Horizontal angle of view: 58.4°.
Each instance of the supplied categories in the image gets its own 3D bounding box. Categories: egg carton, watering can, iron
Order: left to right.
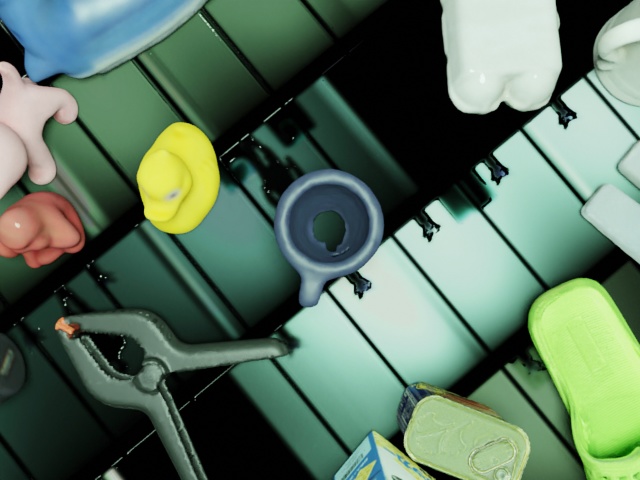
[{"bbox_3d":[-0.182,-0.254,0.505,0.258,0.141,0.118,-31,87,-2],"label":"iron"},{"bbox_3d":[0.167,-0.194,0.538,0.107,0.069,0.150,-6,87,0],"label":"egg carton"},{"bbox_3d":[0.326,-0.191,0.476,0.173,0.194,0.101,-37,87,-2],"label":"watering can"}]

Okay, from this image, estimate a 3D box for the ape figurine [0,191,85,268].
[{"bbox_3d":[-0.258,-0.009,0.516,0.078,0.092,0.076,14,87,1],"label":"ape figurine"}]

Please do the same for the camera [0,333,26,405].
[{"bbox_3d":[-0.339,0.148,0.504,0.137,0.101,0.143,-20,87,-1],"label":"camera"}]

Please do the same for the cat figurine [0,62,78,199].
[{"bbox_3d":[-0.282,-0.094,0.508,0.067,0.117,0.128,15,87,1],"label":"cat figurine"}]

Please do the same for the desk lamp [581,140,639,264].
[{"bbox_3d":[0.355,-0.001,0.456,0.203,0.213,0.118,38,88,2],"label":"desk lamp"}]

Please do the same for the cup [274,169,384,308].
[{"bbox_3d":[0.005,0.002,0.515,0.091,0.095,0.118,14,87,1],"label":"cup"}]

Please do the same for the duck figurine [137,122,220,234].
[{"bbox_3d":[-0.136,-0.060,0.522,0.077,0.086,0.105,10,87,1],"label":"duck figurine"}]
